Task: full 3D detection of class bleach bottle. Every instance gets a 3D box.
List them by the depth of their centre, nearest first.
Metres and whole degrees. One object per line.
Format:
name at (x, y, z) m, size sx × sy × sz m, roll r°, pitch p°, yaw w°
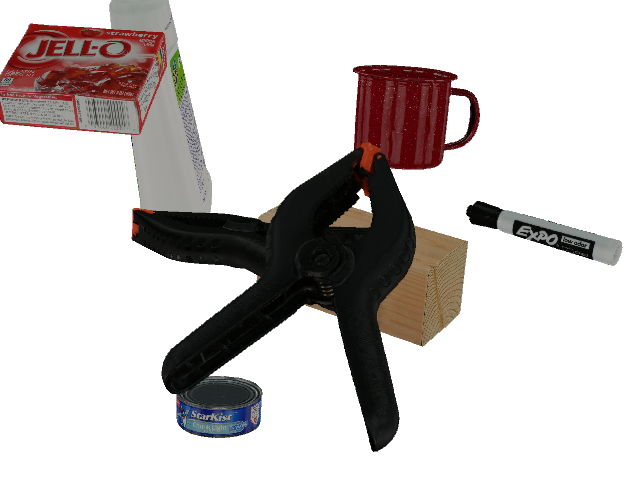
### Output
bleach bottle at (-0.147, -0.131, 0.959) m, size 0.068 × 0.251 × 0.102 m, roll -6°, pitch 37°, yaw -1°

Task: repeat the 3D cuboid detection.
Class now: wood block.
wood block at (0.041, 0.027, 1.136) m, size 0.206 × 0.091 × 0.090 m, roll 18°, pitch 30°, yaw 28°

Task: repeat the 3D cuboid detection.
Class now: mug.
mug at (0.085, -0.110, 0.957) m, size 0.117 × 0.081 × 0.093 m, roll 2°, pitch 16°, yaw -6°

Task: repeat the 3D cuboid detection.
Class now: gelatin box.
gelatin box at (-0.145, -0.100, 0.650) m, size 0.089 × 0.030 × 0.073 m, roll 5°, pitch 43°, yaw 5°

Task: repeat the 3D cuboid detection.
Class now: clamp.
clamp at (0.010, 0.026, 0.544) m, size 0.120 × 0.171 × 0.039 m, roll 24°, pitch -26°, yaw 16°
clamp at (-0.058, 0.004, 0.818) m, size 0.210 × 0.036 × 0.164 m, roll 8°, pitch 12°, yaw 16°

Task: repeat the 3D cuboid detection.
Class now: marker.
marker at (0.164, -0.007, 0.795) m, size 0.121 × 0.020 × 0.020 m, roll 19°, pitch 10°, yaw 32°

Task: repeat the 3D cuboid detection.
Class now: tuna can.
tuna can at (-0.101, 0.166, 1.065) m, size 0.086 × 0.034 × 0.086 m, roll 2°, pitch 13°, yaw -1°
